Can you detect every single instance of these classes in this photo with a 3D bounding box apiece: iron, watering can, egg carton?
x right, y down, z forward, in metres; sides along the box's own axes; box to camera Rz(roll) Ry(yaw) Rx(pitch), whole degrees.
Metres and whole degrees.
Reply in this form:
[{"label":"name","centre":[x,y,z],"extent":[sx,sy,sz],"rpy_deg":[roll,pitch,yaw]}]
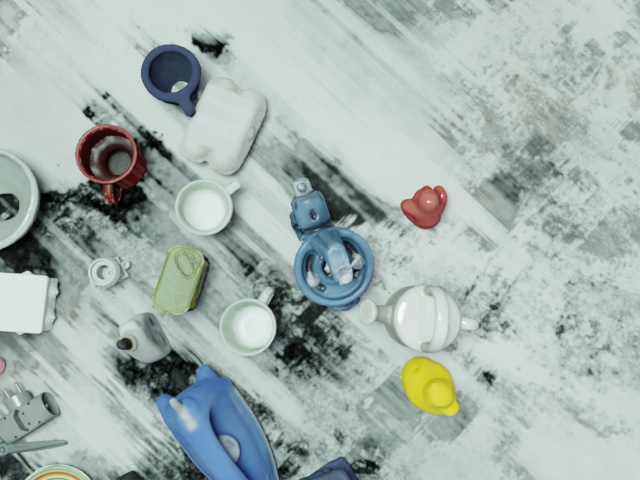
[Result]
[{"label":"iron","centre":[-0.138,0.317,0.841],"extent":[0.119,0.141,0.258],"rpy_deg":[-37,87,-5]},{"label":"watering can","centre":[0.148,0.118,0.846],"extent":[0.173,0.194,0.101],"rpy_deg":[-15,85,-3]},{"label":"egg carton","centre":[-0.155,-0.185,0.928],"extent":[0.107,0.069,0.150],"rpy_deg":[22,84,0]}]

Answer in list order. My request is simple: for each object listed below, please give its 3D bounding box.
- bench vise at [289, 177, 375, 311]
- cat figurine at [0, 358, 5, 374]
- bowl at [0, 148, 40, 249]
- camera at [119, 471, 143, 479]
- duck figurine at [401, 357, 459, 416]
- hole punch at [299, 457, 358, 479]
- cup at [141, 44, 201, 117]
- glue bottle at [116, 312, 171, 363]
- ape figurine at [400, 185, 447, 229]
[{"label":"bench vise","centre":[-0.002,0.010,0.838],"extent":[0.121,0.219,0.207],"rpy_deg":[-39,87,-5]},{"label":"cat figurine","centre":[-0.551,0.218,0.846],"extent":[0.067,0.117,0.128],"rpy_deg":[36,84,2]},{"label":"bowl","centre":[-0.513,-0.059,0.898],"extent":[0.167,0.074,0.167],"rpy_deg":[0,84,-2]},{"label":"camera","centre":[-0.259,0.412,0.847],"extent":[0.143,0.101,0.137],"rpy_deg":[-30,86,-5]},{"label":"duck figurine","centre":[0.176,0.231,0.890],"extent":[0.077,0.086,0.104],"rpy_deg":[-40,87,-5]},{"label":"hole punch","centre":[0.019,0.403,0.864],"extent":[0.101,0.091,0.108],"rpy_deg":[-28,86,-5]},{"label":"cup","centre":[-0.224,-0.242,0.918],"extent":[0.092,0.095,0.118],"rpy_deg":[-27,86,-4]},{"label":"glue bottle","centre":[-0.265,0.146,0.837],"extent":[0.037,0.173,0.078],"rpy_deg":[-27,86,-4]},{"label":"ape figurine","centre":[0.170,-0.058,0.917],"extent":[0.078,0.092,0.076],"rpy_deg":[-3,84,-2]}]
